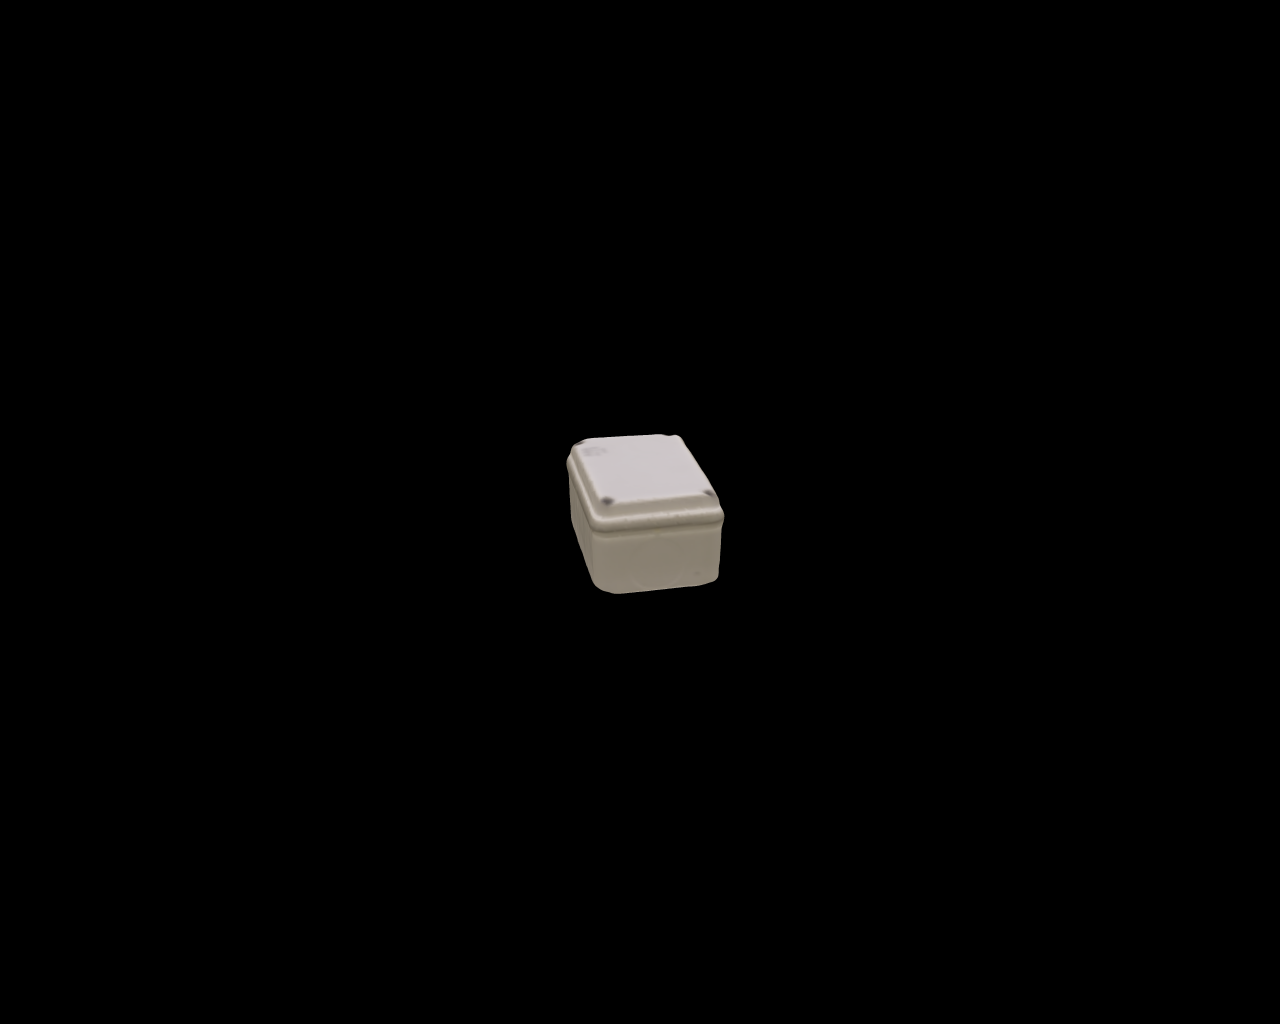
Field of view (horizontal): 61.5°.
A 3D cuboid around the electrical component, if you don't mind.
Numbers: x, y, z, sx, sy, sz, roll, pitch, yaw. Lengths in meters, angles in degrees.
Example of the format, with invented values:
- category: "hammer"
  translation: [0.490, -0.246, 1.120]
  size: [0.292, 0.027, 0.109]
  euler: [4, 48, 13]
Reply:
- category: "electrical component"
  translation: [0.001, -0.003, 0.650]
  size: [0.078, 0.057, 0.113]
  euler: [-5, 25, -10]
